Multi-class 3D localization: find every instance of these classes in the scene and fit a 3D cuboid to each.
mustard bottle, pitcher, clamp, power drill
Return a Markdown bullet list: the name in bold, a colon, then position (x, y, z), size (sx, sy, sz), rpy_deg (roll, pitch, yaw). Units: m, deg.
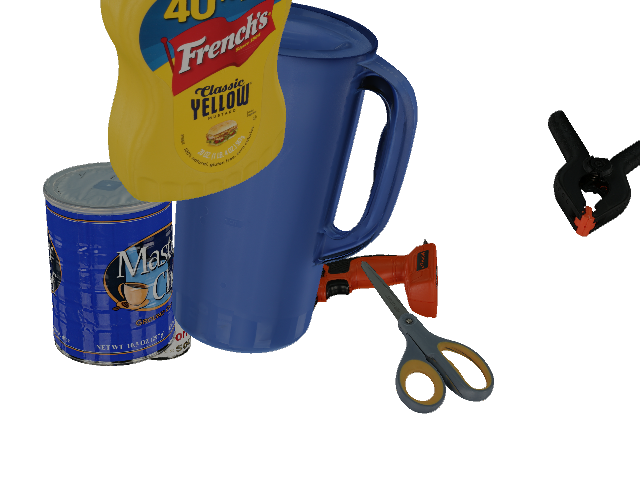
- **mustard bottle**: position (-0.059, -0.109, 0.525), size (0.096, 0.192, 0.058), rpy_deg (-19, 51, -24)
- **pitcher**: position (-0.034, -0.041, 0.767), size (0.144, 0.243, 0.149), rpy_deg (-2, 29, -21)
- **clamp**: position (0.283, -0.077, 1.134), size (0.120, 0.039, 0.171), rpy_deg (18, 46, 20)
- **power drill**: position (0.040, 0.053, 1.221), size (0.188, 0.057, 0.184), rpy_deg (0, 28, 9)

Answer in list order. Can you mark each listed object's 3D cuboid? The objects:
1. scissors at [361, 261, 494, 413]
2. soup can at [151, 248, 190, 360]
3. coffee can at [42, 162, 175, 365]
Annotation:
- **scissors**: position (0.074, 0.093, 1.005), size (0.096, 0.016, 0.202), rpy_deg (-31, 50, -28)
- **soup can**: position (-0.170, 0.066, 1.121), size (0.068, 0.102, 0.068), rpy_deg (2, 23, -1)
- **coffee can**: position (-0.172, 0.018, 0.883), size (0.103, 0.140, 0.103), rpy_deg (2, 24, -1)
